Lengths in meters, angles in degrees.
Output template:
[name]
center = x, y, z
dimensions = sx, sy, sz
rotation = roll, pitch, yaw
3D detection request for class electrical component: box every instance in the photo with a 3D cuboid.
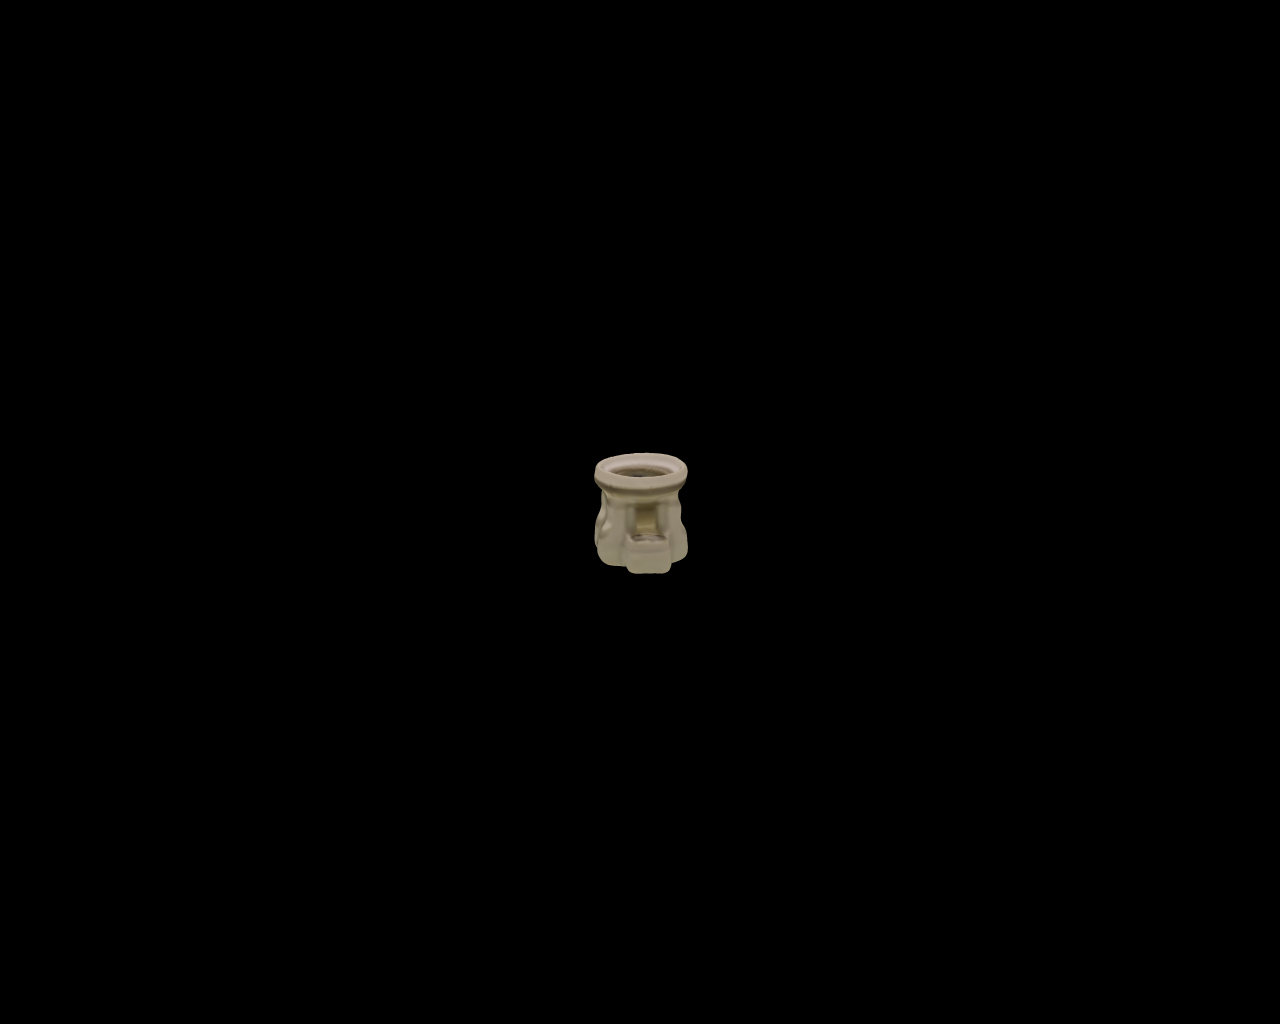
[electrical component]
center = 0.001, -0.003, 0.650
dimensions = 0.058, 0.056, 0.078
rotation = -2, 18, -7
